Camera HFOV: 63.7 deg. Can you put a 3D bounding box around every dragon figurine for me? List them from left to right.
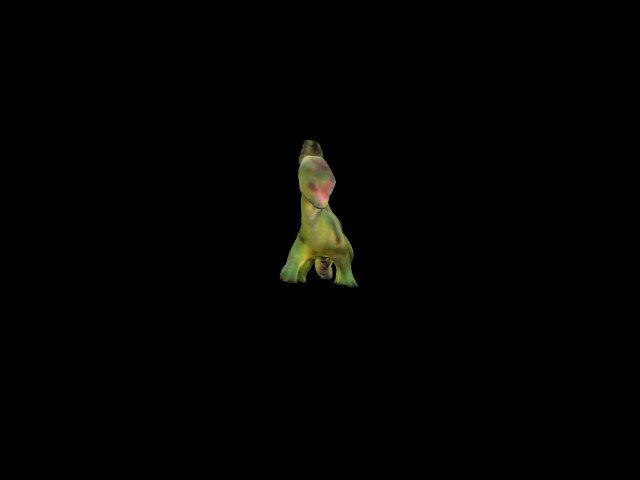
[{"bbox_3d":[0.003,-0.043,0.850,0.122,0.243,0.409,0,-2,0],"label":"dragon figurine"}]
